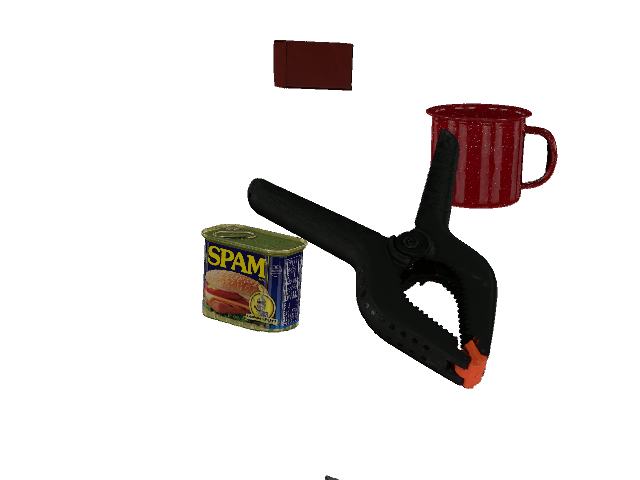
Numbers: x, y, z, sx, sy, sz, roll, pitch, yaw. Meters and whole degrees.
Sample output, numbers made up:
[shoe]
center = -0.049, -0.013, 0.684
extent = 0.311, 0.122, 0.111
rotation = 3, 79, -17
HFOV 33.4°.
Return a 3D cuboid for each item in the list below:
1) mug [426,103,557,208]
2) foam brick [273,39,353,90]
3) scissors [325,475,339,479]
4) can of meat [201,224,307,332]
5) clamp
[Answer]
[mug]
center = 0.152, -0.075, 0.952
extent = 0.117, 0.081, 0.093
rotation = 4, 15, 13
[foam brick]
center = -0.008, -0.191, 1.166
extent = 0.078, 0.051, 0.053
rotation = 0, 12, -16
[scissors]
center = 0.084, 0.164, 0.511
extent = 0.096, 0.016, 0.202
rotation = -2, 23, -24
[can of meat]
center = -0.066, 0.036, 1.022
extent = 0.102, 0.084, 0.057
rotation = 13, 18, 31
[clamp]
center = 0.048, 0.011, 0.725
extent = 0.164, 0.210, 0.036
rotation = -11, -39, -11
